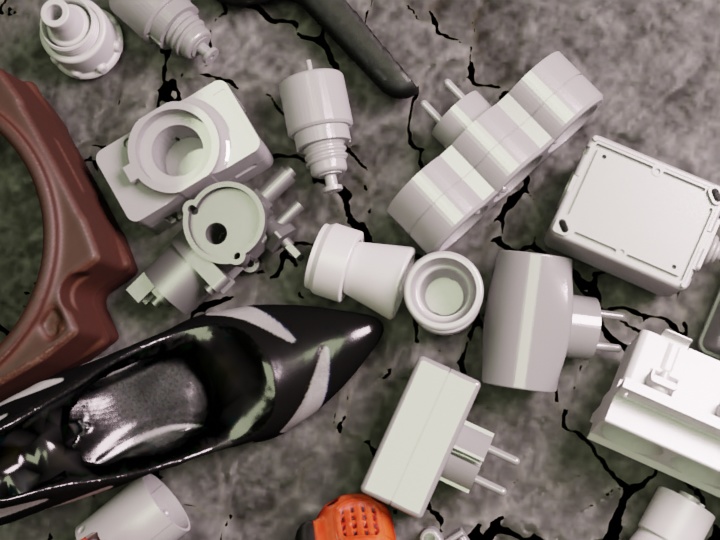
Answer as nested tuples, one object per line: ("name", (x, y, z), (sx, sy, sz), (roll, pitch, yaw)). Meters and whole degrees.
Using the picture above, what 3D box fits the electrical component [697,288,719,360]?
("electrical component", (0.264, 0.016, 0.603), (0.109, 0.056, 0.108), (23, 86, 8))

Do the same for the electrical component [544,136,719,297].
("electrical component", (0.161, -0.026, 0.615), (0.096, 0.061, 0.061), (24, 86, 8))

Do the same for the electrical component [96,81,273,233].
("electrical component", (-0.105, -0.068, 0.648), (0.089, 0.055, 0.050), (-31, 81, 1))

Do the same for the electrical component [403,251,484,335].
("electrical component", (0.049, 0.015, 0.624), (0.045, 0.055, 0.045), (-1, 83, 5))

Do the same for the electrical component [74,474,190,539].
("electrical component", (-0.145, 0.161, 0.631), (0.081, 0.043, 0.043), (-39, 81, 0))

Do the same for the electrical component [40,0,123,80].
("electrical component", (-0.176, -0.147, 0.661), (0.048, 0.062, 0.048), (-1, 83, 5))

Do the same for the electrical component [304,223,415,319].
("electrical component", (0.000, 0.000, 0.635), (0.055, 0.045, 0.045), (18, 85, 8))

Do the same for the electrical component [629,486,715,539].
("electrical component", (0.170, 0.155, 0.604), (0.044, 0.044, 0.065), (30, 82, 8))

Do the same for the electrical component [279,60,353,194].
("electrical component", (-0.024, -0.085, 0.650), (0.040, 0.040, 0.078), (-12, 82, 4))

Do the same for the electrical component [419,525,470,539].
("electrical component", (0.054, 0.176, 0.604), (0.048, 0.055, 0.066), (-33, 81, 1))

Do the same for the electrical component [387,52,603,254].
("electrical component", (0.068, -0.080, 0.635), (0.138, 0.052, 0.073), (-42, 81, -1))

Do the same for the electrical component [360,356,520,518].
("electrical component", (0.053, 0.103, 0.616), (0.076, 0.047, 0.083), (24, 85, 8))

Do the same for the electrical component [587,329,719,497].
("electrical component", (0.198, 0.086, 0.593), (0.121, 0.078, 0.063), (24, 70, 8))

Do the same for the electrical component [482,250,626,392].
("electrical component", (0.114, 0.031, 0.622), (0.079, 0.043, 0.077), (7, 89, -5))

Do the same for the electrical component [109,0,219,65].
("electrical component", (-0.120, -0.157, 0.668), (0.078, 0.040, 0.040), (42, 89, 8))
